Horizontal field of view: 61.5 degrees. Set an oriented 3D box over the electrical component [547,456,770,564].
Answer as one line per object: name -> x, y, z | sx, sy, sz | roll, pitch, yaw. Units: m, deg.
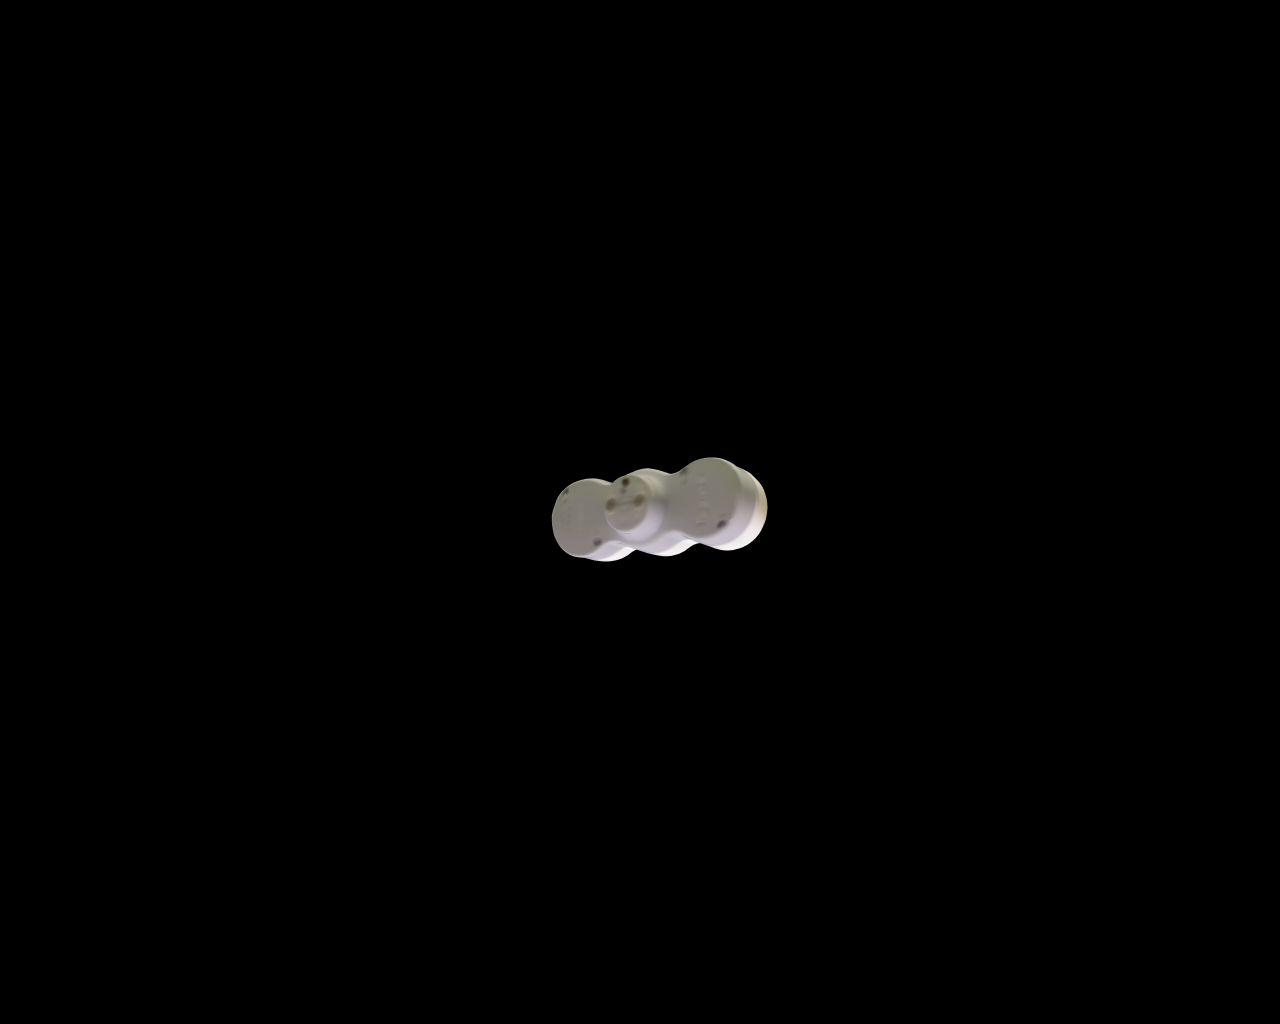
electrical component -> 0.001, -0.003, 0.650 | 0.138, 0.052, 0.074 | -7, -14, 30
